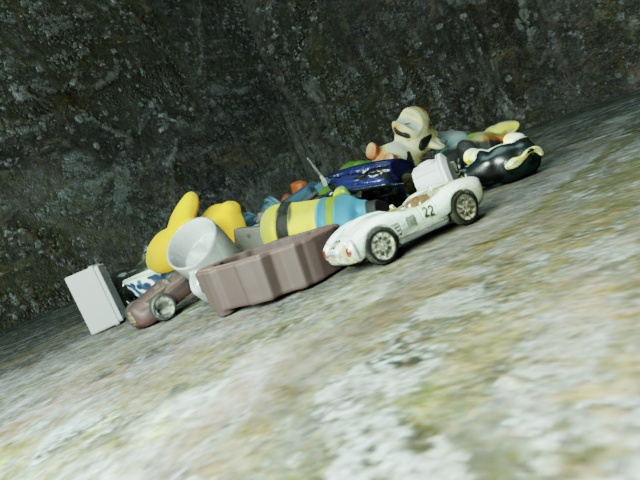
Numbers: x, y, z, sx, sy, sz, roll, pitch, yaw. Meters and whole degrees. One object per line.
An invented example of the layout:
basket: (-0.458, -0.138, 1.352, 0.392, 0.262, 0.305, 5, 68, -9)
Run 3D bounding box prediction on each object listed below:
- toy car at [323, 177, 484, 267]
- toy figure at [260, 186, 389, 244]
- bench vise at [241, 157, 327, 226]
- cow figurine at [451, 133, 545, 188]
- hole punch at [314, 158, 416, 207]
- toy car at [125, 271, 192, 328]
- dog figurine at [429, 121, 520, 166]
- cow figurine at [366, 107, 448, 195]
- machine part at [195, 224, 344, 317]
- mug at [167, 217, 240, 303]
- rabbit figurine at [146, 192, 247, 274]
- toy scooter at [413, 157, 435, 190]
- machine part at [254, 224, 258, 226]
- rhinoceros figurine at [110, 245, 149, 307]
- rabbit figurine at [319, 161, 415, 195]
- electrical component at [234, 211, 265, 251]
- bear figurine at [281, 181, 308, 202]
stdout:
toy car: (0.094, -0.020, 0.592, 0.202, 0.056, 0.073, -23, 6, -24)
toy figure: (0.002, -0.024, 0.743, 0.180, 0.089, 0.082, -10, 40, 30)
bench vise: (-0.079, -0.049, 1.090, 0.240, 0.128, 0.224, -40, 18, -14)
cow figurine: (0.250, -0.105, 0.821, 0.167, 0.068, 0.098, -21, 11, 10)
hole punch: (0.078, -0.082, 0.798, 0.142, 0.092, 0.115, -5, -24, 31)
toy car: (-0.205, 0.059, 0.806, 0.089, 0.053, 0.202, -19, 19, 47)
dog figurine: (0.278, -0.154, 0.973, 0.191, 0.108, 0.219, -11, 6, -39)
cow figurine: (0.138, -0.128, 0.907, 0.127, 0.194, 0.086, -4, 30, -42)
machine part: (-0.054, 0.032, 0.641, 0.179, 0.056, 0.179, -19, 5, 2)
mug: (-0.145, 0.038, 0.740, 0.081, 0.110, 0.107, -25, -39, 16)
rabbit figurine: (-0.212, 0.004, 0.922, 0.173, 0.122, 0.162, -20, -28, -30)
toy scooter: (0.202, -0.131, 1.192, 0.184, 0.075, 0.135, -9, -10, 29)
machine part: (-0.057, -0.009, 0.936, 0.243, 0.079, 0.079, -25, 7, -30)
rhinoceros figurine: (-0.342, 0.065, 1.112, 0.190, 0.112, 0.073, -29, 4, -2)
rabbit figurine: (0.081, -0.099, 1.045, 0.159, 0.121, 0.170, -37, 26, -10)
electrical component: (-0.088, 0.007, 0.823, 0.078, 0.102, 0.045, -10, 4, 14)
bear figurine: (-0.051, -0.077, 1.253, 0.120, 0.131, 0.196, -4, 11, -30)
